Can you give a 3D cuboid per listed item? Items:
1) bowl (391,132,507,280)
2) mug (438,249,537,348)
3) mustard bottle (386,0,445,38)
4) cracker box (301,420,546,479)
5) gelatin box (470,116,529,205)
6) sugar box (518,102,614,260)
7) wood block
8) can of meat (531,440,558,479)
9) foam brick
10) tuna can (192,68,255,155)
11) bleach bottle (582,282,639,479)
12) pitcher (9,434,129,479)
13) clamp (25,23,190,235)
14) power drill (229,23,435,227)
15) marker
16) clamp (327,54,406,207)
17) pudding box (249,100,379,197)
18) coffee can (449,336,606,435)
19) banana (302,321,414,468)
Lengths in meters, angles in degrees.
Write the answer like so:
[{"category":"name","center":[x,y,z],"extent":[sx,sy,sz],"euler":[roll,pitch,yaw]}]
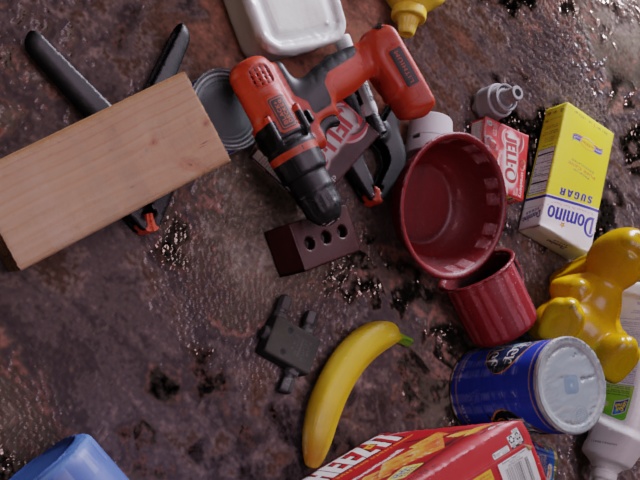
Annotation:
[{"category":"bowl","center":[0.131,-0.038,1.175],"extent":[0.161,0.055,0.162],"euler":[-4,96,-37]},{"category":"mug","center":[0.199,0.062,1.212],"extent":[0.117,0.093,0.081],"euler":[-42,109,-45]},{"category":"mustard bottle","center":[0.113,-0.325,1.252],"extent":[0.096,0.058,0.191],"euler":[22,68,-35]},{"category":"cracker box","center":[0.079,0.235,1.014],"extent":[0.163,0.214,0.072],"euler":[-21,91,-36]},{"category":"gelatin box","center":[0.214,-0.096,1.289],"extent":[0.073,0.030,0.089],"euler":[20,70,-30]},{"category":"sugar box","center":[0.311,-0.074,1.340],"extent":[0.093,0.048,0.176],"euler":[26,65,-27]},{"category":"wood block","center":[-0.197,-0.059,0.937],"extent":[0.205,0.091,0.090],"euler":[-30,98,-20]},{"category":"can of meat","center":[0.194,0.240,1.160],"extent":[0.083,0.102,0.057],"euler":[21,70,-31]},{"category":"foam brick","center":[-0.007,0.001,1.105],"extent":[0.078,0.051,0.053],"euler":[-21,92,-35]},{"category":"tuna can","center":[-0.101,-0.128,1.081],"extent":[0.086,0.034,0.086],"euler":[8,76,-33]},{"category":"bleach bottle","center":[0.366,0.178,1.302],"extent":[0.068,0.103,0.250],"euler":[30,71,-33]},{"category":"pitcher","center":[-0.176,0.293,0.893],"extent":[0.243,0.145,0.149],"euler":[54,44,-8]},{"category":"clamp","center":[-0.176,-0.112,1.022],"extent":[0.164,0.036,0.210],"euler":[-18,92,-30]},{"category":"power drill","center":[0.023,-0.125,1.082],"extent":[0.187,0.057,0.184],"euler":[-28,89,-25]},{"category":"marker","center":[0.044,-0.164,1.155],"extent":[0.020,0.020,0.121],"euler":[-17,84,-35]},{"category":"clamp","center":[0.049,-0.125,1.180],"extent":[0.120,0.039,0.171],"euler":[12,74,-15]},{"category":"pudding box","center":[-0.006,-0.100,1.117],"extent":[0.090,0.039,0.113],"euler":[42,69,-4]},{"category":"coffee can","center":[0.226,0.164,1.173],"extent":[0.102,0.141,0.103],"euler":[8,76,-33]},{"category":"banana","center":[0.032,0.145,1.110],"extent":[0.069,0.037,0.197],"euler":[51,57,-13]}]
